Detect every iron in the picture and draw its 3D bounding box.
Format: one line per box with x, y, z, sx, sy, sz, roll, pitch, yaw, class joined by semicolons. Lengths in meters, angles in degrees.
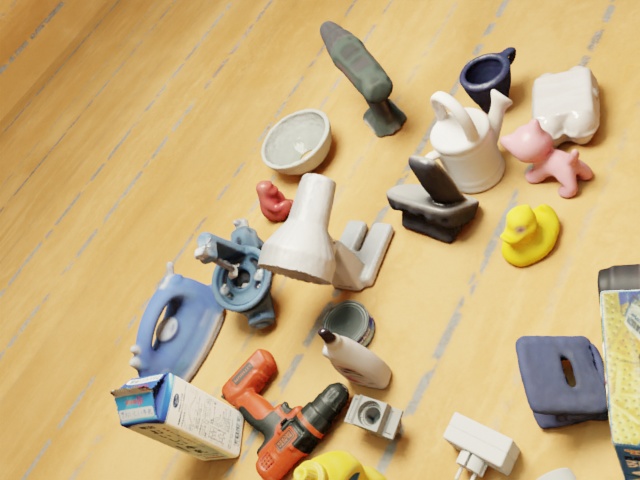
-0.284;0.173;1.060;0.118;0.142;0.258;2;58;33;iron

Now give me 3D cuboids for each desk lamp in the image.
0.009;0.003;0.952;0.117;0.214;0.203;7;61;36;desk lamp

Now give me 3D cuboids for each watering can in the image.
0.241;-0.179;0.956;0.100;0.195;0.173;24;72;42;watering can

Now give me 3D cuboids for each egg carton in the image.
0.414;-0.225;0.968;0.107;0.070;0.150;-7;54;28;egg carton

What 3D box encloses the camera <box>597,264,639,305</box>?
0.431;0.045;0.732;0.136;0.101;0.143;-5;55;30;camera

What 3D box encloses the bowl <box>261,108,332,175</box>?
-0.039;-0.198;1.231;0.167;0.075;0.167;-17;50;21;bowl

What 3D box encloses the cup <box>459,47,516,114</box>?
0.322;-0.290;1.057;0.118;0.095;0.091;-43;45;-3;cup

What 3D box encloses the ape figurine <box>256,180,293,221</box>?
-0.097;-0.087;1.172;0.076;0.092;0.077;-27;47;13;ape figurine

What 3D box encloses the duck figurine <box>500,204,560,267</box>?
0.312;-0.021;0.867;0.104;0.086;0.077;-46;46;-6;duck figurine

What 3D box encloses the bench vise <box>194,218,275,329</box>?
-0.162;0.037;1.030;0.121;0.220;0.207;-36;46;4;bench vise

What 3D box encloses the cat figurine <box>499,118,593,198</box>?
0.355;-0.140;0.907;0.067;0.118;0.127;-50;46;-9;cat figurine

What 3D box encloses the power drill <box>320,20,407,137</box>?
0.089;-0.315;1.145;0.075;0.209;0.229;-36;46;4;power drill

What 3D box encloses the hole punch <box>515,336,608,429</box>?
0.306;0.172;0.722;0.101;0.091;0.108;-17;50;21;hole punch

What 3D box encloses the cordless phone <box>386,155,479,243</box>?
0.168;-0.090;0.941;0.147;0.186;0.094;18;68;40;cordless phone

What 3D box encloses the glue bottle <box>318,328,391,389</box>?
0.040;0.168;0.836;0.077;0.174;0.037;0;58;33;glue bottle
